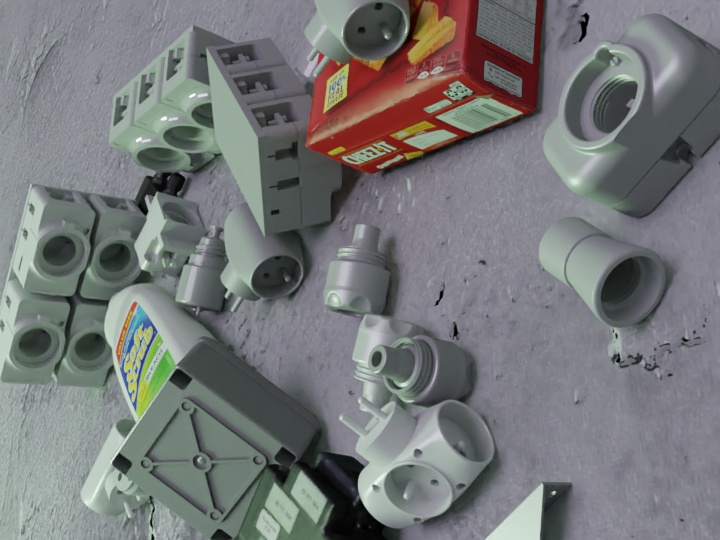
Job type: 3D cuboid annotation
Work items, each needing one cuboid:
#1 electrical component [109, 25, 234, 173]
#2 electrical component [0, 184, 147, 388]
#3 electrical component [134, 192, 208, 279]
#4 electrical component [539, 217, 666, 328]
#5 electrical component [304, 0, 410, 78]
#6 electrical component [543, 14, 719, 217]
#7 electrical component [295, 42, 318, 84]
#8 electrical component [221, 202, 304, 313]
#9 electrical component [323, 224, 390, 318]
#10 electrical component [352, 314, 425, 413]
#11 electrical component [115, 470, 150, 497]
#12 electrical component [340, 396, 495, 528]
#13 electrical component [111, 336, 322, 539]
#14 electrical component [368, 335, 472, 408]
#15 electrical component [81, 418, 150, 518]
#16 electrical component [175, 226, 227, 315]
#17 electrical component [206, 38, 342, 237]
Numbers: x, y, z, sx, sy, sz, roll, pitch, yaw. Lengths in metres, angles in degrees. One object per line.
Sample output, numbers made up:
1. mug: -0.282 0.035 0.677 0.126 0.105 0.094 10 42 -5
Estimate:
1. electrical component: -0.153 -0.146 0.974 0.150 0.089 0.061 -25 56 47
2. electrical component: -0.282 0.021 1.046 0.060 0.105 0.186 41 117 51
3. electrical component: -0.179 -0.031 1.001 0.063 0.042 0.081 -56 37 25
4. electrical component: 0.125 -0.003 0.571 0.044 0.044 0.065 -64 31 12
5. electrical component: -0.010 -0.160 0.693 0.079 0.043 0.077 -50 39 28
6. electrical component: 0.144 -0.081 0.561 0.095 0.059 0.053 -53 39 26
7. electrical component: -0.013 -0.182 0.837 0.081 0.043 0.043 -59 37 19
8. electrical component: -0.085 -0.002 0.857 0.079 0.044 0.077 -57 38 21
9. electrical component: 0.000 0.000 0.740 0.043 0.043 0.062 -5 70 53
10. electrical component: 0.016 0.061 0.691 0.043 0.043 0.062 10 85 55
11. electrical component: -0.168 0.166 0.888 0.045 0.055 0.045 -27 55 46
12. electrical component: 0.024 0.104 0.632 0.077 0.079 0.044 -46 10 33
13. electrical component: -0.102 0.123 0.765 0.108 0.109 0.056 -53 0 26
14. electrical component: 0.034 0.060 0.649 0.043 0.062 0.043 -27 55 46
15. electrical component: -0.206 0.183 0.943 0.077 0.043 0.079 -61 36 16
16. electrical component: -0.132 0.001 0.924 0.040 0.040 0.078 3 78 55
17. electrical component: -0.069 -0.108 0.844 0.150 0.062 0.089 -121 24 -47
